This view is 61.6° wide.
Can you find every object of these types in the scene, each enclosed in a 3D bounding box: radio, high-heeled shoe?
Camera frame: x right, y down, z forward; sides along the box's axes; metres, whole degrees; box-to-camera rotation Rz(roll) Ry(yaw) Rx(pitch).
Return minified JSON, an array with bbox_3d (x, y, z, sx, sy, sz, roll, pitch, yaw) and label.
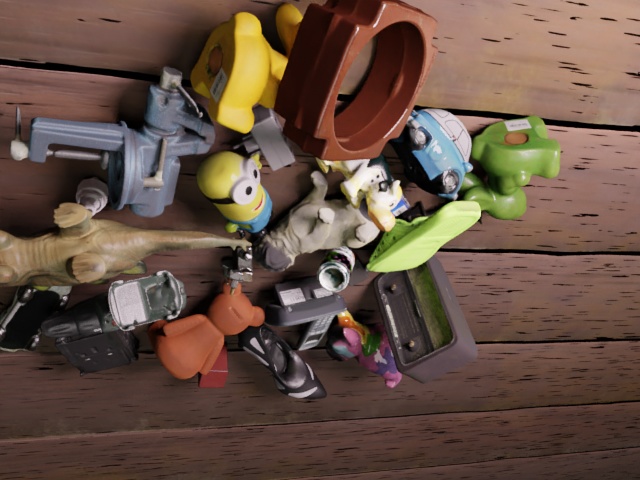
[{"bbox_3d":[0.182,0.133,0.974,0.131,0.230,0.073,-38,128,24],"label":"radio"},{"bbox_3d":[-0.060,0.239,1.069,0.248,0.086,0.145,32,145,-15],"label":"high-heeled shoe"}]

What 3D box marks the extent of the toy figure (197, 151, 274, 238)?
[{"bbox_3d":[-0.122,-0.062,0.802,0.089,0.082,0.180,-7,158,3],"label":"toy figure"}]

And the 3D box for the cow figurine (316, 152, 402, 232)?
[{"bbox_3d":[0.074,-0.095,0.800,0.098,0.167,0.068,-38,166,-4],"label":"cow figurine"}]

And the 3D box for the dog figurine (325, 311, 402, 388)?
[{"bbox_3d":[0.120,0.200,1.097,0.191,0.109,0.219,-35,127,16],"label":"dog figurine"}]

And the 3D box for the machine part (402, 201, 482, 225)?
[{"bbox_3d":[0.218,-0.040,0.958,0.139,0.039,0.084,-15,127,6],"label":"machine part"}]

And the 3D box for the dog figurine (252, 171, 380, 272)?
[{"bbox_3d":[-0.004,-0.006,0.906,0.172,0.121,0.190,24,134,-25],"label":"dog figurine"}]

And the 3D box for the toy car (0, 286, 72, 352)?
[{"bbox_3d":[-0.489,0.122,0.908,0.073,0.056,0.201,24,122,-38],"label":"toy car"}]

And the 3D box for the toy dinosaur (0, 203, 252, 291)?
[{"bbox_3d":[-0.335,0.016,0.774,0.472,0.105,0.198,-2,172,-8],"label":"toy dinosaur"}]

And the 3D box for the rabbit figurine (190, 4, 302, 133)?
[{"bbox_3d":[-0.061,-0.223,0.704,0.173,0.122,0.162,10,118,-39],"label":"rabbit figurine"}]

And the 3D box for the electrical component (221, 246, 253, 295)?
[{"bbox_3d":[-0.139,0.045,0.906,0.045,0.102,0.078,-6,109,-18],"label":"electrical component"}]

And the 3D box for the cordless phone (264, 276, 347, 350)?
[{"bbox_3d":[-0.042,0.161,1.029,0.146,0.089,0.184,-10,142,-28],"label":"cordless phone"}]

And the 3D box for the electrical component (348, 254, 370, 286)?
[{"bbox_3d":[0.061,0.055,1.011,0.094,0.021,0.063,-25,131,8],"label":"electrical component"}]

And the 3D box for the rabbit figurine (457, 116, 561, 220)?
[{"bbox_3d":[0.300,-0.094,0.879,0.159,0.121,0.170,-12,132,-2],"label":"rabbit figurine"}]

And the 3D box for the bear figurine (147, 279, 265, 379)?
[{"bbox_3d":[-0.208,0.156,0.985,0.196,0.132,0.120,-44,110,-9],"label":"bear figurine"}]

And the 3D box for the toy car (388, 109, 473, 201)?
[{"bbox_3d":[0.175,-0.146,0.828,0.103,0.109,0.161,-42,118,-8],"label":"toy car"}]

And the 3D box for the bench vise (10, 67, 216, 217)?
[{"bbox_3d":[-0.266,-0.127,0.702,0.240,0.129,0.223,1,140,-31],"label":"bench vise"}]

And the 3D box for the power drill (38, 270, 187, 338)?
[{"bbox_3d":[-0.312,0.110,0.848,0.232,0.086,0.207,-12,170,-32],"label":"power drill"}]

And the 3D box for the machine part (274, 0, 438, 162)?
[{"bbox_3d":[0.048,-0.206,0.682,0.201,0.087,0.201,-14,133,-50],"label":"machine part"}]

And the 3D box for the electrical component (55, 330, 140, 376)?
[{"bbox_3d":[-0.406,0.180,0.976,0.115,0.058,0.134,-16,132,-3],"label":"electrical component"}]
